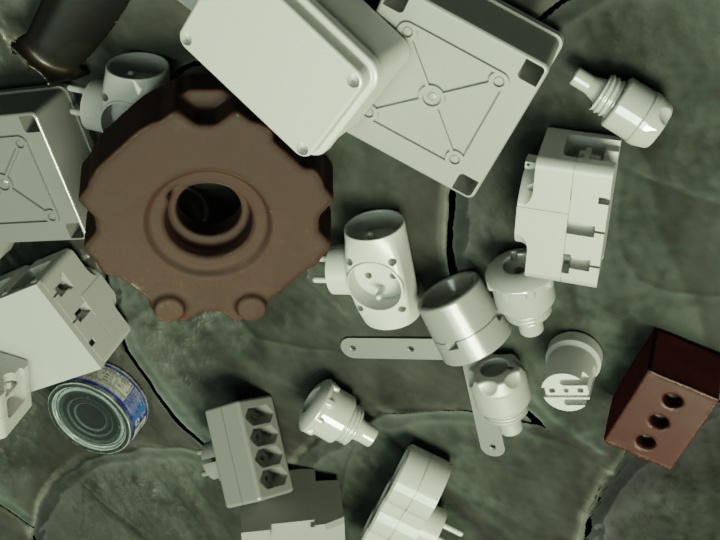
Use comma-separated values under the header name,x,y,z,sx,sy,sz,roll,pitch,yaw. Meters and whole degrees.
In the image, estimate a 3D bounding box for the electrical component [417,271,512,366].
name,x,y,z,sx,sy,sz,roll,pitch,yaw
electrical component,0.073,0.033,0.768,0.055,0.055,0.047,-19,111,31

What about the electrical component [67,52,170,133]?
name,x,y,z,sx,sy,sz,roll,pitch,yaw
electrical component,-0.172,-0.114,0.765,0.079,0.044,0.077,13,128,12

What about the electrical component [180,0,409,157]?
name,x,y,z,sx,sy,sz,roll,pitch,yaw
electrical component,-0.039,-0.131,0.627,0.113,0.057,0.078,43,130,1

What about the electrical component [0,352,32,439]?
name,x,y,z,sx,sy,sz,roll,pitch,yaw
electrical component,-0.324,0.099,0.892,0.089,0.050,0.055,15,127,10

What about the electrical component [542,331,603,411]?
name,x,y,z,sx,sy,sz,roll,pitch,yaw
electrical component,0.151,0.073,0.770,0.040,0.046,0.040,11,127,14

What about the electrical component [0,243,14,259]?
name,x,y,z,sx,sy,sz,roll,pitch,yaw
electrical component,-0.313,-0.020,0.875,0.043,0.062,0.043,11,127,15

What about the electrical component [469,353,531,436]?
name,x,y,z,sx,sy,sz,roll,pitch,yaw
electrical component,0.107,0.096,0.806,0.043,0.043,0.062,-4,124,24

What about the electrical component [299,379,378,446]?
name,x,y,z,sx,sy,sz,roll,pitch,yaw
electrical component,-0.015,0.121,0.872,0.062,0.048,0.048,31,129,-11

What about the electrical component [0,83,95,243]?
name,x,y,z,sx,sy,sz,roll,pitch,yaw
electrical component,-0.255,-0.079,0.815,0.109,0.056,0.108,-2,123,22

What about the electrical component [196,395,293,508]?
name,x,y,z,sx,sy,sz,roll,pitch,yaw
electrical component,-0.108,0.156,0.907,0.076,0.047,0.083,-19,80,31

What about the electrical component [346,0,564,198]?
name,x,y,z,sx,sy,sz,roll,pitch,yaw
electrical component,0.051,-0.119,0.666,0.109,0.056,0.108,29,129,0

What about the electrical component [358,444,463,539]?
name,x,y,z,sx,sy,sz,roll,pitch,yaw
electrical component,0.050,0.211,0.905,0.074,0.052,0.138,26,129,3

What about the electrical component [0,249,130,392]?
name,x,y,z,sx,sy,sz,roll,pitch,yaw
electrical component,-0.281,0.049,0.913,0.150,0.061,0.089,-19,115,31

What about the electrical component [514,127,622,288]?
name,x,y,z,sx,sy,sz,roll,pitch,yaw
electrical component,0.133,-0.041,0.694,0.056,0.050,0.089,10,127,14

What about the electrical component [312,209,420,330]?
name,x,y,z,sx,sy,sz,roll,pitch,yaw
electrical component,0.000,0.000,0.778,0.079,0.044,0.077,1,124,21

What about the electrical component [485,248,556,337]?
name,x,y,z,sx,sy,sz,roll,pitch,yaw
electrical component,0.115,0.019,0.748,0.048,0.048,0.062,0,131,22

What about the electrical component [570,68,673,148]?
name,x,y,z,sx,sy,sz,roll,pitch,yaw
electrical component,0.156,-0.102,0.651,0.061,0.035,0.035,32,129,1

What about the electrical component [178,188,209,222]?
name,x,y,z,sx,sy,sz,roll,pitch,yaw
electrical component,-0.140,-0.035,0.813,0.040,0.040,0.046,35,135,-5

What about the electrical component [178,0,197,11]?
name,x,y,z,sx,sy,sz,roll,pitch,yaw
electrical component,-0.123,-0.240,0.644,0.150,0.061,0.089,37,129,-7
